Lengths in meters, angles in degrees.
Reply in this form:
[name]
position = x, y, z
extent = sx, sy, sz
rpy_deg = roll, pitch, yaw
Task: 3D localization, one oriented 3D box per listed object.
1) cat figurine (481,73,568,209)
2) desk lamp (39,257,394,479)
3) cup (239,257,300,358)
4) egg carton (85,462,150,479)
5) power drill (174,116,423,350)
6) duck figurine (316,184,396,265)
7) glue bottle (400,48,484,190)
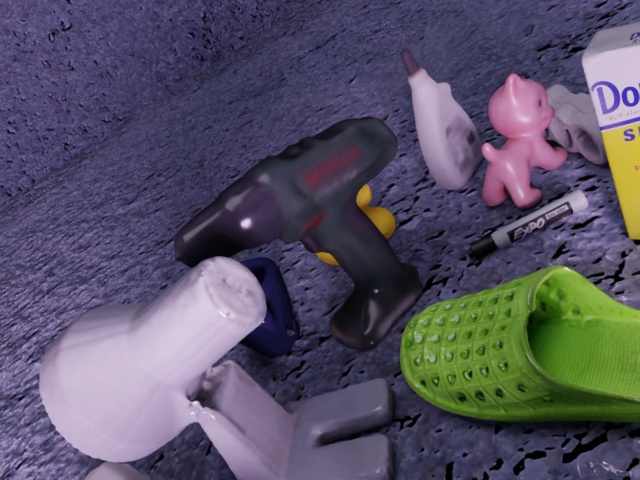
[cat figurine]
position = 0.205, -0.115, 0.603
extent = 0.067, 0.118, 0.128
rpy_deg = 4, 47, 48
[desk lamp]
position = -0.076, 0.115, 0.451
extent = 0.203, 0.214, 0.118
rpy_deg = -23, 32, 20
[cup]
position = -0.057, 0.084, 0.600
extent = 0.092, 0.095, 0.117
rpy_deg = -41, 30, -10
[egg carton]
position = -0.173, 0.257, 0.489
extent = 0.149, 0.070, 0.107
rpy_deg = 1, 45, 46
[power drill]
position = 0.005, 0.002, 0.541
extent = 0.230, 0.209, 0.075
rpy_deg = -46, 32, -20
[duck figurine]
position = 0.028, -0.026, 0.683
extent = 0.104, 0.086, 0.077
rpy_deg = -29, 30, 10
[glue bottle]
position = 0.134, -0.144, 0.661
extent = 0.037, 0.173, 0.078
rpy_deg = 6, 49, 49
